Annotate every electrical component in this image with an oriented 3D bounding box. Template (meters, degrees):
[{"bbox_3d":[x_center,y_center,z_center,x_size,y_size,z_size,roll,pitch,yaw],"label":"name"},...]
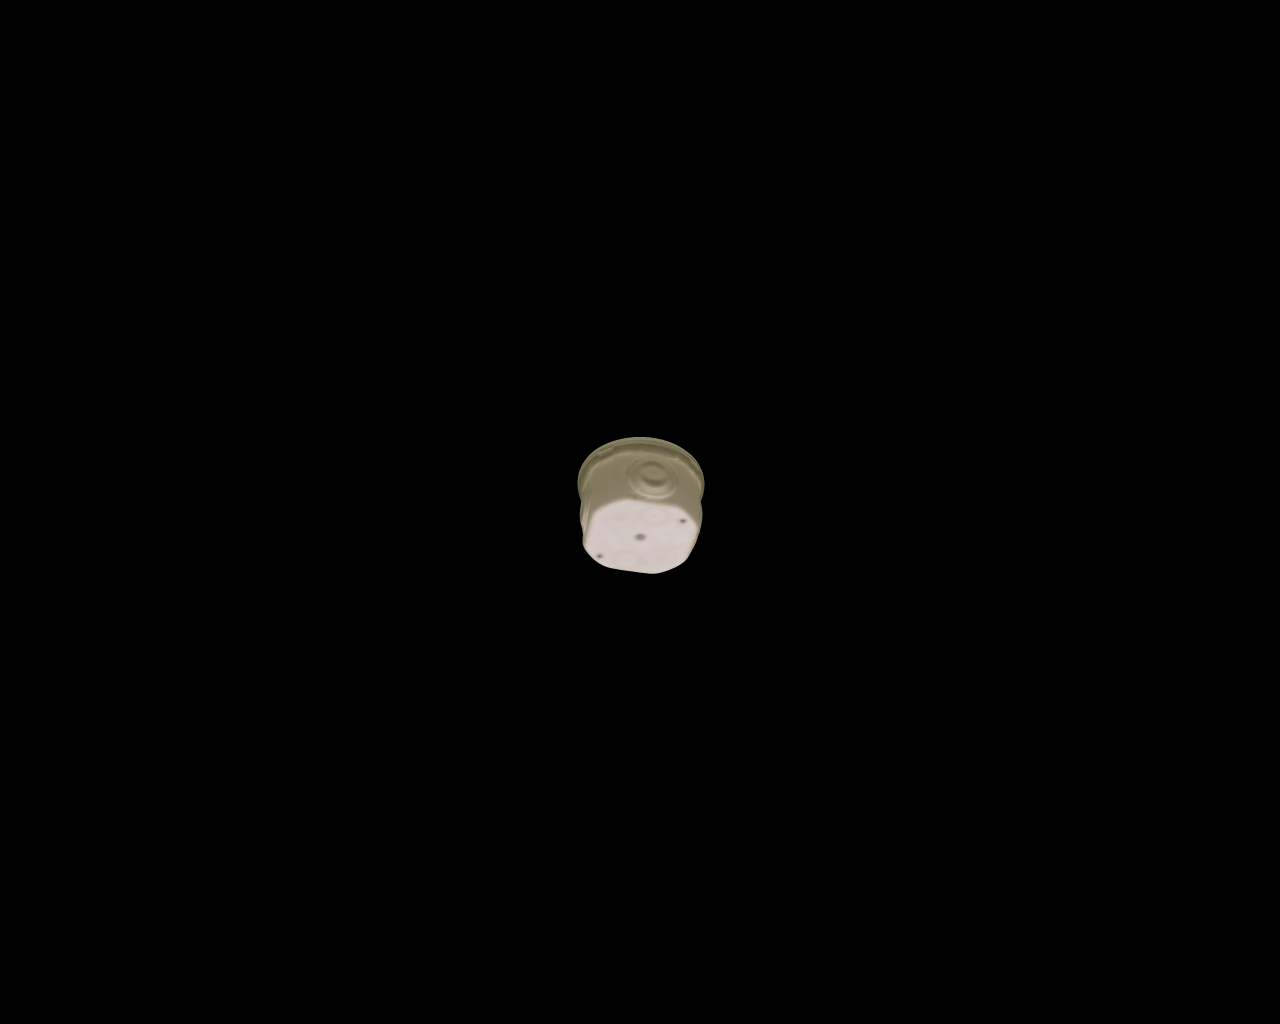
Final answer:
[{"bbox_3d":[0.001,-0.003,0.650,0.080,0.051,0.080,0,-43,0],"label":"electrical component"}]
